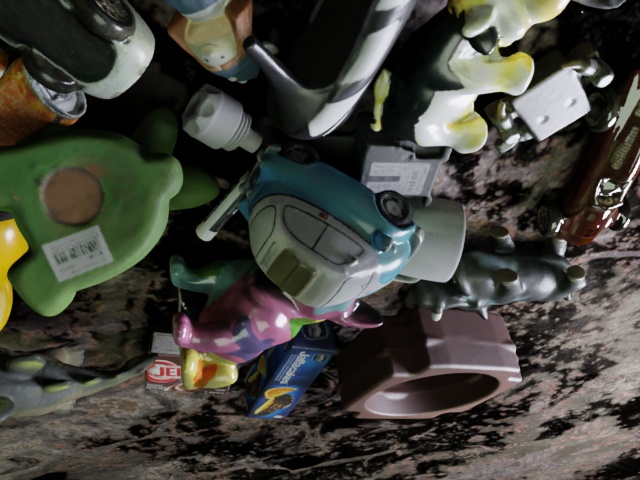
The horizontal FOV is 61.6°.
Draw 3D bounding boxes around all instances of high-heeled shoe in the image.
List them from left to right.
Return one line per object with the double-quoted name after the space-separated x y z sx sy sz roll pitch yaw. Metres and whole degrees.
0.050 -0.167 0.360 0.249 0.086 0.145 -41 158 15 "high-heeled shoe"

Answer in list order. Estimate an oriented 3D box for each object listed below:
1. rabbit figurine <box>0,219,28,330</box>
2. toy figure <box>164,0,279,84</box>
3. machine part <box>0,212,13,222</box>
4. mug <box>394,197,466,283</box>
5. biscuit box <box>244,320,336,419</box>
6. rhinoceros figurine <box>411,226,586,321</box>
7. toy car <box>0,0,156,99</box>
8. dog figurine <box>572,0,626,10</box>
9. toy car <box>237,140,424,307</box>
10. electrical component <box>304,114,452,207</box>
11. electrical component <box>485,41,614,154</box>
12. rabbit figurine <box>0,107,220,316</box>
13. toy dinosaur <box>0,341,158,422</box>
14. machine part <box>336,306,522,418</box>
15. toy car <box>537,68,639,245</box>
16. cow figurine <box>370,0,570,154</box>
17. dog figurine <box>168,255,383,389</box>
-0.340 0.027 0.477 0.173 0.122 0.162 -25 142 -9 "rabbit figurine"
-0.079 -0.161 0.346 0.064 0.058 0.154 23 153 35 "toy figure"
-0.303 -0.040 0.415 0.139 0.084 0.039 16 104 -1 "machine part"
0.077 -0.001 0.539 0.107 0.081 0.109 12 143 -4 "mug"
-0.045 0.170 0.718 0.063 0.059 0.202 11 135 -20 "biscuit box"
0.199 0.041 0.610 0.190 0.073 0.112 -5 149 -6 "rhinoceros figurine"
-0.197 -0.163 0.323 0.073 0.056 0.201 -34 130 26 "toy car"
0.159 -0.236 0.281 0.172 0.121 0.190 49 150 0 "dog figurine"
-0.001 -0.001 0.446 0.161 0.103 0.109 34 134 -9 "toy car"
0.047 -0.070 0.473 0.119 0.048 0.074 2 138 -13 "electrical component"
0.186 -0.115 0.445 0.102 0.045 0.078 -28 133 21 "electrical component"
-0.170 -0.041 0.417 0.159 0.170 0.121 -33 104 -12 "rabbit figurine"
-0.410 0.144 0.545 0.471 0.105 0.198 -3 165 -17 "toy dinosaur"
0.137 0.165 0.704 0.201 0.087 0.201 7 145 -23 "machine part"
0.277 -0.068 0.509 0.089 0.053 0.202 -1 140 -3 "toy car"
0.094 -0.131 0.373 0.098 0.068 0.167 2 151 -11 "cow figurine"
-0.048 0.081 0.586 0.219 0.108 0.191 -4 138 -9 "dog figurine"
